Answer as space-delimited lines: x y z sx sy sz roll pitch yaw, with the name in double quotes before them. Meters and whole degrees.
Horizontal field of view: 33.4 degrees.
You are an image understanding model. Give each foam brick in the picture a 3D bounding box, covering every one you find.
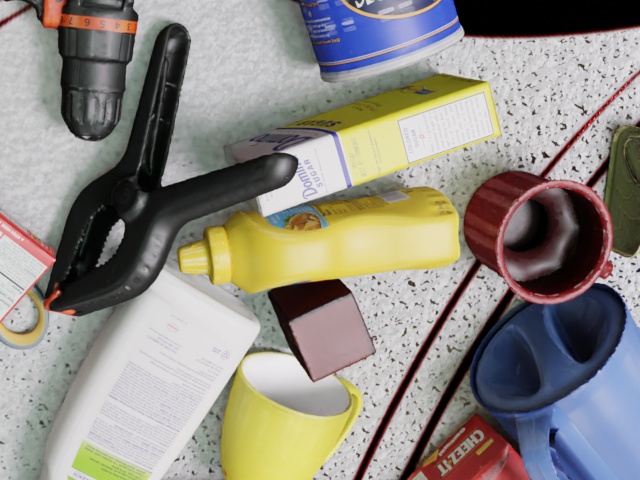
"foam brick" 0.000 0.060 0.780 0.051 0.078 0.053 -25 107 -8

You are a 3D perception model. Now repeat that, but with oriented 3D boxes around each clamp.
"clamp" -0.120 -0.035 0.719 0.210 0.165 0.036 -44 144 19

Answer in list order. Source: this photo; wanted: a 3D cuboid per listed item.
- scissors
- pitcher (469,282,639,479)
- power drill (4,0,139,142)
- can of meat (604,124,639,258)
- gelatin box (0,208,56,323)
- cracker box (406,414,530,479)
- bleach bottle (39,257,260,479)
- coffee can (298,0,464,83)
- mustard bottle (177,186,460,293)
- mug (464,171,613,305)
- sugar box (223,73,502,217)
"scissors" -0.228 -0.004 0.735 0.096 0.016 0.202 7 101 -19
"pitcher" 0.232 0.166 0.838 0.149 0.145 0.242 -42 113 -6
"power drill" -0.209 -0.160 0.681 0.187 0.057 0.184 3 99 -19
"can of meat" 0.277 -0.038 0.843 0.083 0.057 0.102 -1 104 -17
"gelatin box" -0.234 0.021 0.713 0.073 0.030 0.089 42 89 -23
"cracker box" 0.143 0.274 0.874 0.164 0.072 0.213 -43 111 -2
"bleach bottle" -0.150 0.136 0.766 0.102 0.068 0.251 33 95 -19
"coffee can" 0.028 -0.189 0.714 0.102 0.103 0.140 -22 108 -9
"mustard bottle" -0.005 0.001 0.754 0.191 0.096 0.058 -7 104 -13
"mug" 0.170 -0.002 0.808 0.117 0.081 0.093 23 96 -19
"sugar box" 0.026 -0.070 0.747 0.176 0.093 0.048 -17 106 -11
